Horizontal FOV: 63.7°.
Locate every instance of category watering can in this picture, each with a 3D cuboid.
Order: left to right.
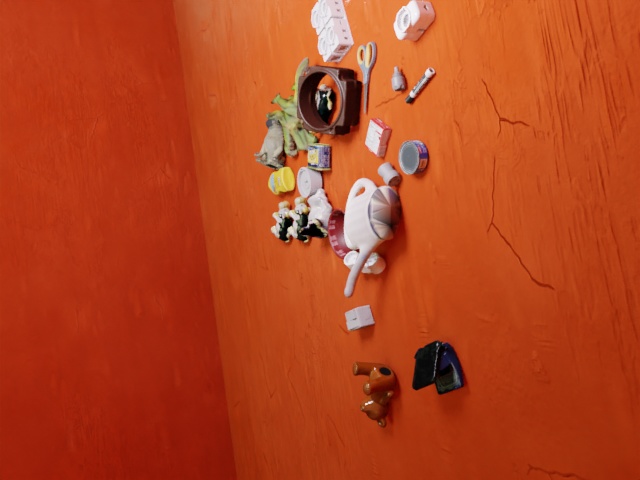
[{"bbox_3d":[0.135,-0.017,1.460,0.222,0.104,0.352,-23,61,59],"label":"watering can"}]

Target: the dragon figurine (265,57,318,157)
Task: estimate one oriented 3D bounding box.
[{"bbox_3d":[-0.068,-0.435,1.848,0.244,0.123,0.403,59,151,8],"label":"dragon figurine"}]

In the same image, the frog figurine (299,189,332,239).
[{"bbox_3d":[0.005,-0.089,1.777,0.134,0.123,0.163,110,179,-56],"label":"frog figurine"}]
